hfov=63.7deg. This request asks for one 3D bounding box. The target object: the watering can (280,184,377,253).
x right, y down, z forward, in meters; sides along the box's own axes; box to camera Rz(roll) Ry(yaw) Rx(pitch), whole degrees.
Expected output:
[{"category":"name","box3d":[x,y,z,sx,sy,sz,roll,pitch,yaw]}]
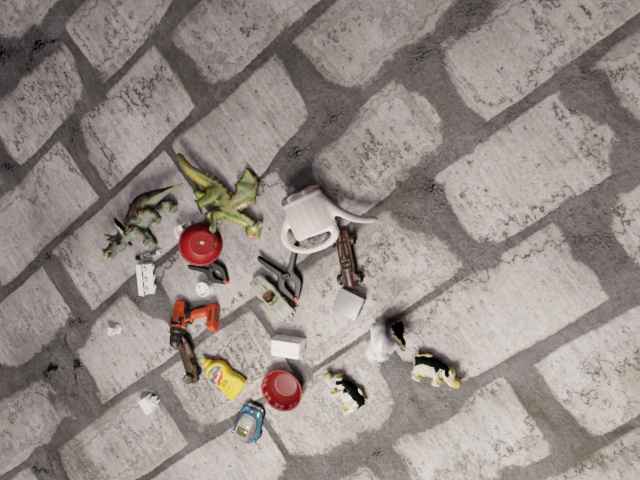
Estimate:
[{"category":"watering can","box3d":[0.005,-0.088,1.750,0.345,0.105,0.224,-23,90,19]}]

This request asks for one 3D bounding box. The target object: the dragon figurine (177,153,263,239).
[{"category":"dragon figurine","box3d":[-0.335,-0.175,1.863,0.243,0.122,0.410,-25,92,1]}]

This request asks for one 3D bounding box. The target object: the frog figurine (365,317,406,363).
[{"category":"frog figurine","box3d":[0.203,0.344,1.748,0.157,0.121,0.140,-33,55,27]}]
